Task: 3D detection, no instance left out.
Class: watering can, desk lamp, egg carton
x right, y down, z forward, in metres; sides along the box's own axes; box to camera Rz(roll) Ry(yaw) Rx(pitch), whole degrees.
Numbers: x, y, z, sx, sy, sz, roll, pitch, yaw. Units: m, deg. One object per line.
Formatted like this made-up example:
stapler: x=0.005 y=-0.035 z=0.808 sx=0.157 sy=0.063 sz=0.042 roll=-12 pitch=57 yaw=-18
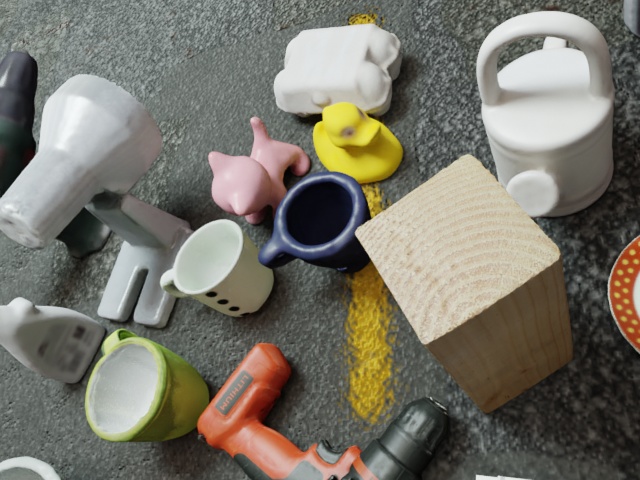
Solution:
watering can: x=0.184 y=-0.099 z=0.462 sx=0.100 sy=0.195 sz=0.173 roll=-17 pitch=58 yaw=17
desk lamp: x=-0.228 y=-0.036 z=0.617 sx=0.117 sy=0.214 sz=0.203 roll=2 pitch=65 yaw=27
egg carton: x=0.019 y=-0.193 z=0.669 sx=0.149 sy=0.070 sz=0.107 roll=5 pitch=67 yaw=28

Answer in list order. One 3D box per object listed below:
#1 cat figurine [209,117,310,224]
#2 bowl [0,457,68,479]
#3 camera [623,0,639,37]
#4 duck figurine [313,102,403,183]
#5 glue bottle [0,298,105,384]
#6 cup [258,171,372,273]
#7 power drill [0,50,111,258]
cat figurine: x=-0.073 y=-0.071 z=0.619 sx=0.067 sy=0.118 sz=0.128 roll=2 pitch=65 yaw=27
bowl: x=-0.280 y=0.300 z=0.549 sx=0.167 sy=0.075 sz=0.167 roll=-11 pitch=60 yaw=20
camera: x=0.369 y=-0.239 z=0.504 sx=0.137 sy=0.101 sz=0.142 roll=-43 pitch=54 yaw=-1
duck figurine: x=0.030 y=-0.113 z=0.611 sx=0.104 sy=0.086 sz=0.077 roll=24 pitch=76 yaw=33
glue bottle: x=-0.313 y=0.097 z=0.612 sx=0.037 sy=0.174 sz=0.078 roll=14 pitch=71 yaw=31
cup: x=0.005 y=0.002 z=0.556 sx=0.118 sy=0.095 sz=0.091 roll=-37 pitch=54 yaw=4
power drill: x=-0.342 y=-0.077 z=0.697 sx=0.075 sy=0.209 sz=0.230 roll=8 pitch=68 yaw=29
